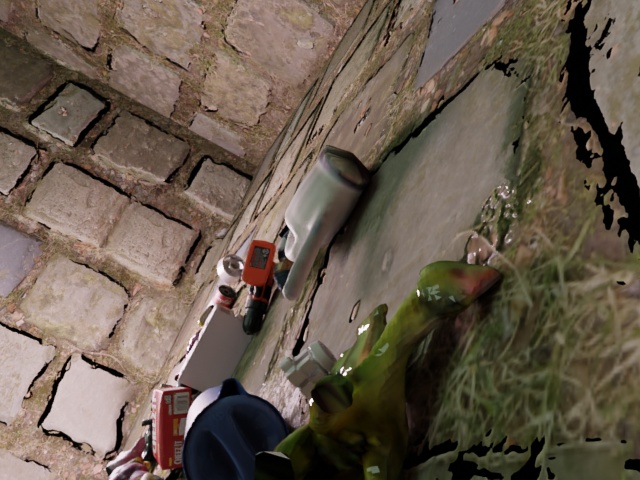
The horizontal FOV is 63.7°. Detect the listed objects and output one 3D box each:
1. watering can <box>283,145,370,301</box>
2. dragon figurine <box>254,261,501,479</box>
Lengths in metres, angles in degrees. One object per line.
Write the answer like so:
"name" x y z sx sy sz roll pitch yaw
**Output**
"watering can" 0.003 -0.046 0.908 0.221 0.103 0.354 -57 13 19
"dragon figurine" 0.022 0.174 0.495 0.404 0.122 0.246 -53 -1 26
